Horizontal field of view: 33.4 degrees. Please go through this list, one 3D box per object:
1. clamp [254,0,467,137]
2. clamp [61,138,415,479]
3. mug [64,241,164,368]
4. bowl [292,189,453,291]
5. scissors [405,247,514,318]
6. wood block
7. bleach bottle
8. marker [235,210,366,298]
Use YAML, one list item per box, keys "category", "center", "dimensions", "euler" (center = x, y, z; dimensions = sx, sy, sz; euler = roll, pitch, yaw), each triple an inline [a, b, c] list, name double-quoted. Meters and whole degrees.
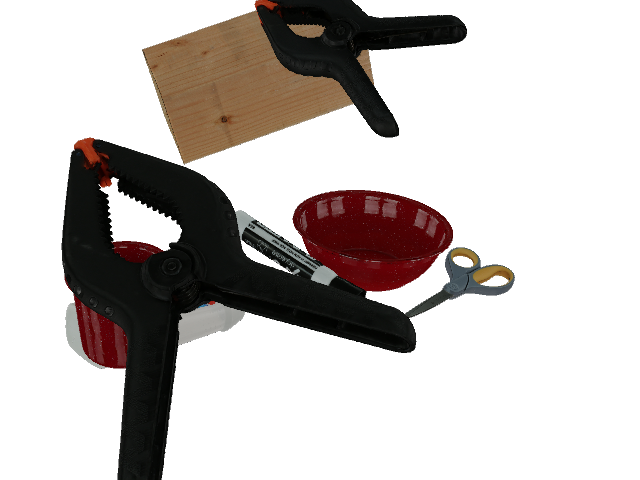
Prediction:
- category: "clamp"
  center: [0.029, -0.163, 0.858]
  dimensions: [0.172, 0.120, 0.039]
  euler: [36, -24, 22]
- category: "clamp"
  center: [-0.062, 0.021, 0.551]
  dimensions: [0.164, 0.210, 0.036]
  euler: [-26, -28, -11]
- category: "mug"
  center: [-0.168, 0.064, 0.937]
  dimensions: [0.093, 0.081, 0.117]
  euler: [-20, 37, -28]
- category: "bowl"
  center: [0.050, 0.006, 1.078]
  dimensions: [0.162, 0.055, 0.162]
  euler: [5, 27, -3]
- category: "scissors"
  center: [0.150, 0.048, 1.282]
  dimensions: [0.201, 0.016, 0.096]
  euler: [-9, 39, -37]
- category: "wood block"
  center: [-0.060, -0.167, 1.067]
  dimensions: [0.206, 0.091, 0.090]
  euler: [-20, 46, -7]
- category: "bleach bottle"
  center: [-0.200, 0.099, 1.405]
  dimensions: [0.250, 0.068, 0.103]
  euler: [-13, 28, -39]
- category: "marker"
  center: [-0.016, 0.015, 0.757]
  dimensions: [0.121, 0.020, 0.020]
  euler: [32, 14, 23]
